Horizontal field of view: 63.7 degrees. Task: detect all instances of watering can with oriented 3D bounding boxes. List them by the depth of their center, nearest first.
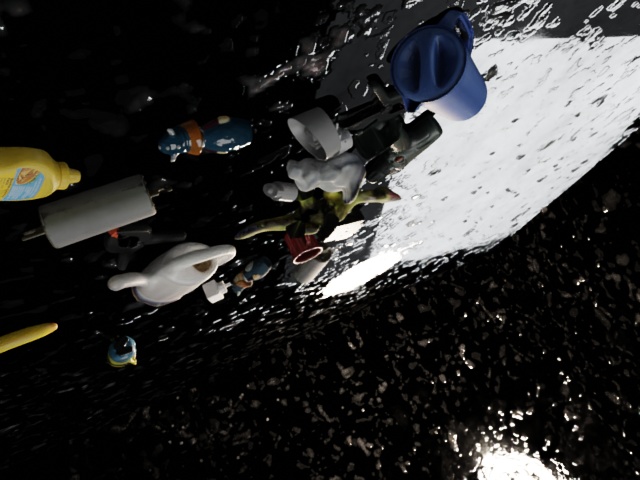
[{"bbox_3d":[-0.345,0.078,1.140,0.221,0.104,0.350,-31,-9,38],"label":"watering can"}]

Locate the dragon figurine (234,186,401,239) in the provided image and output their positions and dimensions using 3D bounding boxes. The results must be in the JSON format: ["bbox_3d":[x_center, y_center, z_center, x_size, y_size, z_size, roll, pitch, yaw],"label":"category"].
[{"bbox_3d":[0.004,-0.067,1.328,0.408,0.123,0.242,-15,-8,19],"label":"dragon figurine"}]

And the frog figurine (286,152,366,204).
[{"bbox_3d":[0.012,-0.149,1.102,0.159,0.121,0.139,27,18,-9],"label":"frog figurine"}]
